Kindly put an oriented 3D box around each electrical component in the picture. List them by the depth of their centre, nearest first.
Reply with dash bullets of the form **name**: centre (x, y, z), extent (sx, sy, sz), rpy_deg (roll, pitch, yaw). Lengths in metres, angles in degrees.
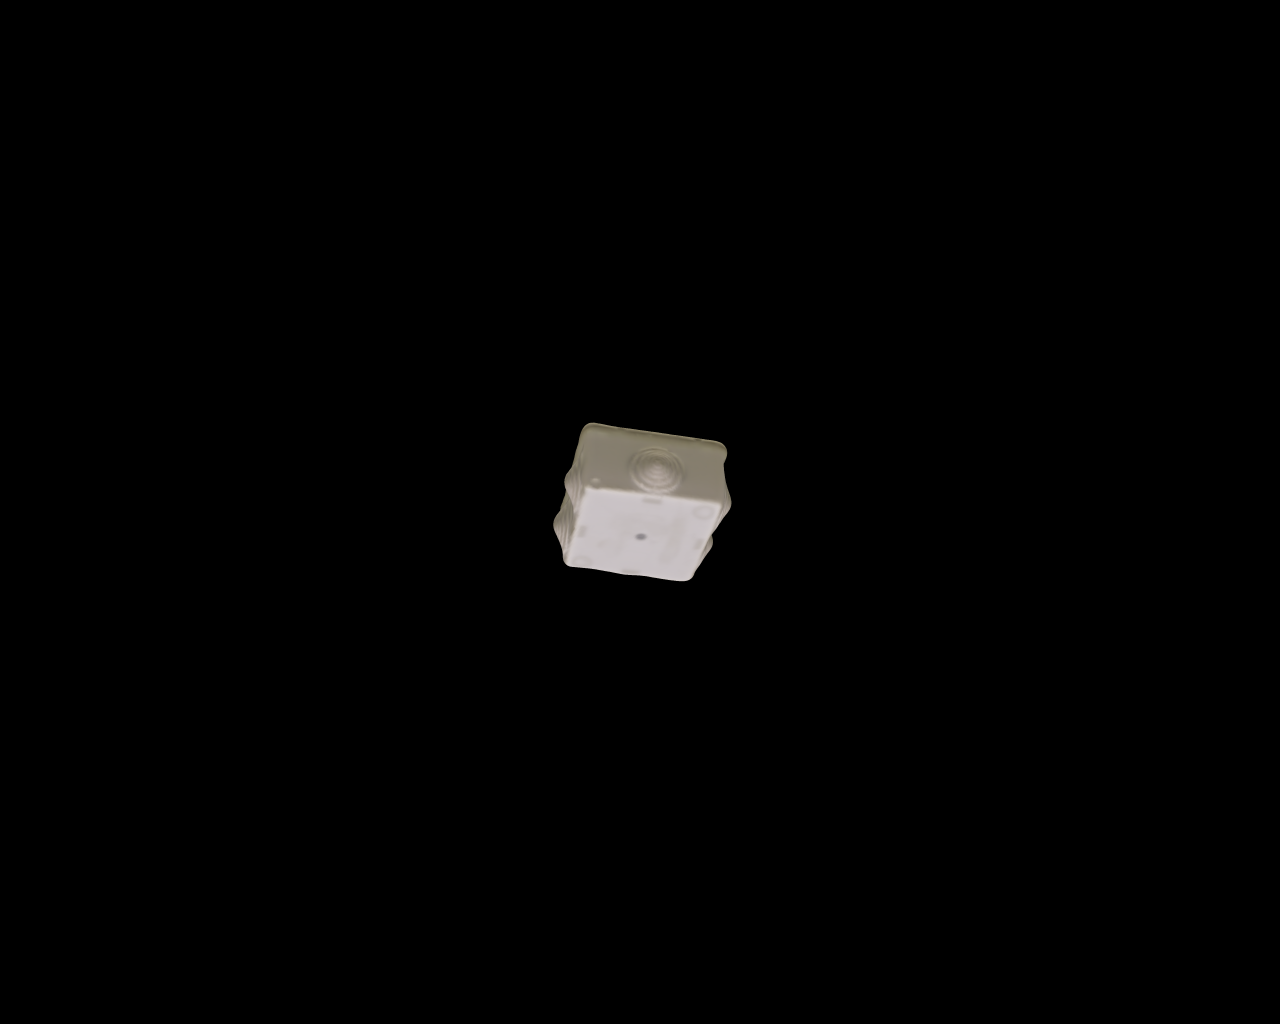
- **electrical component**: centre (0.001, -0.003, 0.650), extent (0.100, 0.048, 0.099), rpy_deg (8, -39, -10)
